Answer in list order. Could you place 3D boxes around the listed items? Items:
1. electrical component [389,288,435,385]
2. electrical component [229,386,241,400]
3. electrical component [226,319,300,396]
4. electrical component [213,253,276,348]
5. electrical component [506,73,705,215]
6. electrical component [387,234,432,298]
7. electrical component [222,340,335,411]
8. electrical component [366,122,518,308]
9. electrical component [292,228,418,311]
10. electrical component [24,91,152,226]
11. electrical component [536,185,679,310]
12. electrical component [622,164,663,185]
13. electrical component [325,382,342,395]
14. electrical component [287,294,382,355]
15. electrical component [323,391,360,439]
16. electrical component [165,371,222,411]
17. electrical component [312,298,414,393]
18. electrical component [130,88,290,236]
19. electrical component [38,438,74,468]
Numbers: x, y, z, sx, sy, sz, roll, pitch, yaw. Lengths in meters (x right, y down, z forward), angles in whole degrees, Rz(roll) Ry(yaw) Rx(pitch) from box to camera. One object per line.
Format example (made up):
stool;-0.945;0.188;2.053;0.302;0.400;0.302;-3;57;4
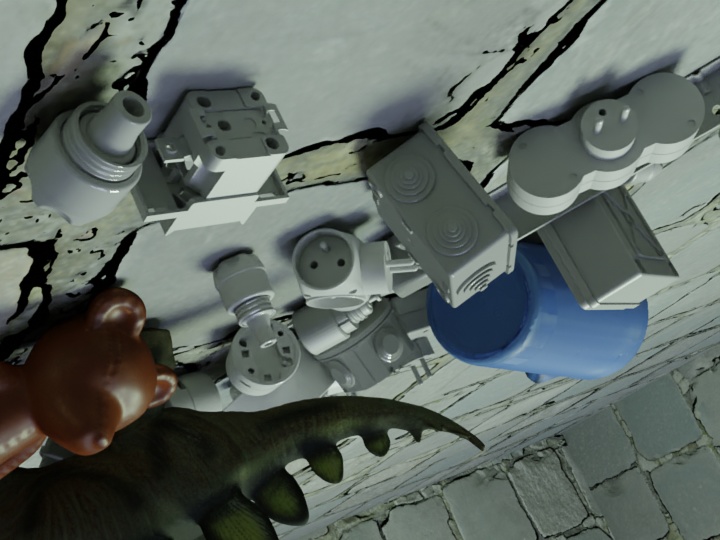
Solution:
electrical component;0.046;0.071;1.008;0.047;0.075;0.083;-15;161;-32
electrical component;-0.091;0.113;1.019;0.061;0.035;0.035;-26;164;-6
electrical component;-0.080;0.072;0.870;0.055;0.055;0.047;-18;166;-22
electrical component;-0.072;0.021;0.706;0.035;0.061;0.035;-23;164;-7
electrical component;0.164;-0.089;0.717;0.138;0.052;0.073;-24;164;-1
electrical component;0.048;-0.018;0.790;0.077;0.043;0.079;-29;163;15
electrical component;-0.069;0.117;0.947;0.108;0.060;0.108;-42;179;-1
electrical component;0.049;-0.030;0.658;0.048;0.099;0.099;-37;164;-4
electrical component;0.000;0.000;0.750;0.079;0.044;0.077;-5;167;10
electrical component;-0.111;-0.051;0.455;0.043;0.043;0.062;-6;154;-48
electrical component;0.193;-0.026;0.859;0.056;0.108;0.109;-36;161;26
electrical component;0.203;-0.082;0.830;0.061;0.035;0.035;-12;160;-31
electrical component;-0.017;0.087;1.010;0.047;0.055;0.055;-17;163;-12
electrical component;-0.019;0.037;0.872;0.078;0.040;0.040;-29;163;13
electrical component;-0.041;0.137;1.062;0.096;0.061;0.061;-6;172;25
electrical component;-0.149;0.115;0.904;0.047;0.055;0.055;-16;162;-40
electrical component;0.002;0.064;0.923;0.080;0.051;0.080;-33;-167;8
electrical component;-0.069;-0.053;0.511;0.081;0.042;0.064;-12;158;-40
electrical component;-0.209;0.153;0.867;0.078;0.057;0.113;18;157;-2
